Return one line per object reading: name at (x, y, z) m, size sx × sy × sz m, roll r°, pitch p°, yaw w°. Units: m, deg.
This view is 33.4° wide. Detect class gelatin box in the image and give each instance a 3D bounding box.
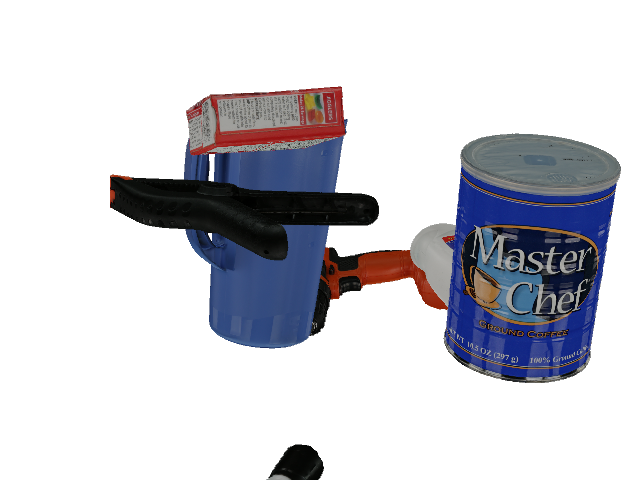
gelatin box at (-0.033, -0.067, 0.605) m, size 0.073 × 0.030 × 0.089 m, roll -5°, pitch 3°, yaw -15°

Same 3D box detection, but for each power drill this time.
power drill at (0.053, 0.049, 1.238) m, size 0.187 × 0.057 × 0.184 m, roll -2°, pitch 28°, yaw 2°

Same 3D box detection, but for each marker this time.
marker at (-0.029, 0.115, 0.417) m, size 0.020 × 0.020 × 0.121 m, roll 0°, pitch 21°, yaw 25°

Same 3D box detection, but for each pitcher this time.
pitcher at (-0.060, -0.018, 1.089) m, size 0.149 × 0.243 × 0.145 m, roll 7°, pitch 12°, yaw 2°

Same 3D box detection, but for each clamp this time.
clamp at (-0.077, -0.022, 0.807) m, size 0.210 × 0.036 × 0.164 m, roll 8°, pitch 13°, yaw 19°

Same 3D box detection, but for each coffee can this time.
coffee can at (0.140, 0.010, 0.721) m, size 0.103 × 0.140 × 0.103 m, roll 2°, pitch 24°, yaw -1°

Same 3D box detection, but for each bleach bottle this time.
bleach bottle at (0.139, 0.028, 0.985) m, size 0.102 × 0.068 × 0.251 m, roll -5°, pitch 14°, yaw -16°
